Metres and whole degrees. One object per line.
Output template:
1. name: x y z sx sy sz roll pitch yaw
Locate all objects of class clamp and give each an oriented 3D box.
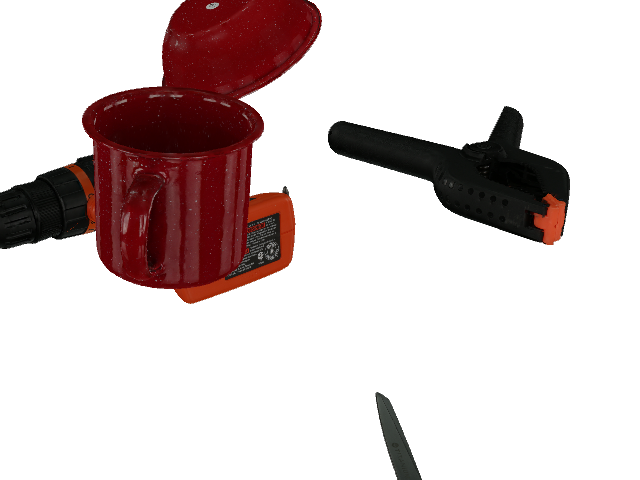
1. clamp: 0.104 -0.051 0.763 0.164 0.036 0.210 -5 26 -13

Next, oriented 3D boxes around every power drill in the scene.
1. power drill: -0.125 -0.016 0.750 0.184 0.057 0.188 -23 33 -38

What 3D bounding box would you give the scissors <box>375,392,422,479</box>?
1. scissors: 0.075 0.156 0.600 0.096 0.016 0.201 7 32 1

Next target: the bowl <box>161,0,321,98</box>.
1. bowl: -0.083 -0.190 0.958 0.162 0.162 0.055 0 -44 34

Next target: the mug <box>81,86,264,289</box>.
1. mug: -0.080 -0.022 0.557 0.093 0.081 0.117 7 29 4
